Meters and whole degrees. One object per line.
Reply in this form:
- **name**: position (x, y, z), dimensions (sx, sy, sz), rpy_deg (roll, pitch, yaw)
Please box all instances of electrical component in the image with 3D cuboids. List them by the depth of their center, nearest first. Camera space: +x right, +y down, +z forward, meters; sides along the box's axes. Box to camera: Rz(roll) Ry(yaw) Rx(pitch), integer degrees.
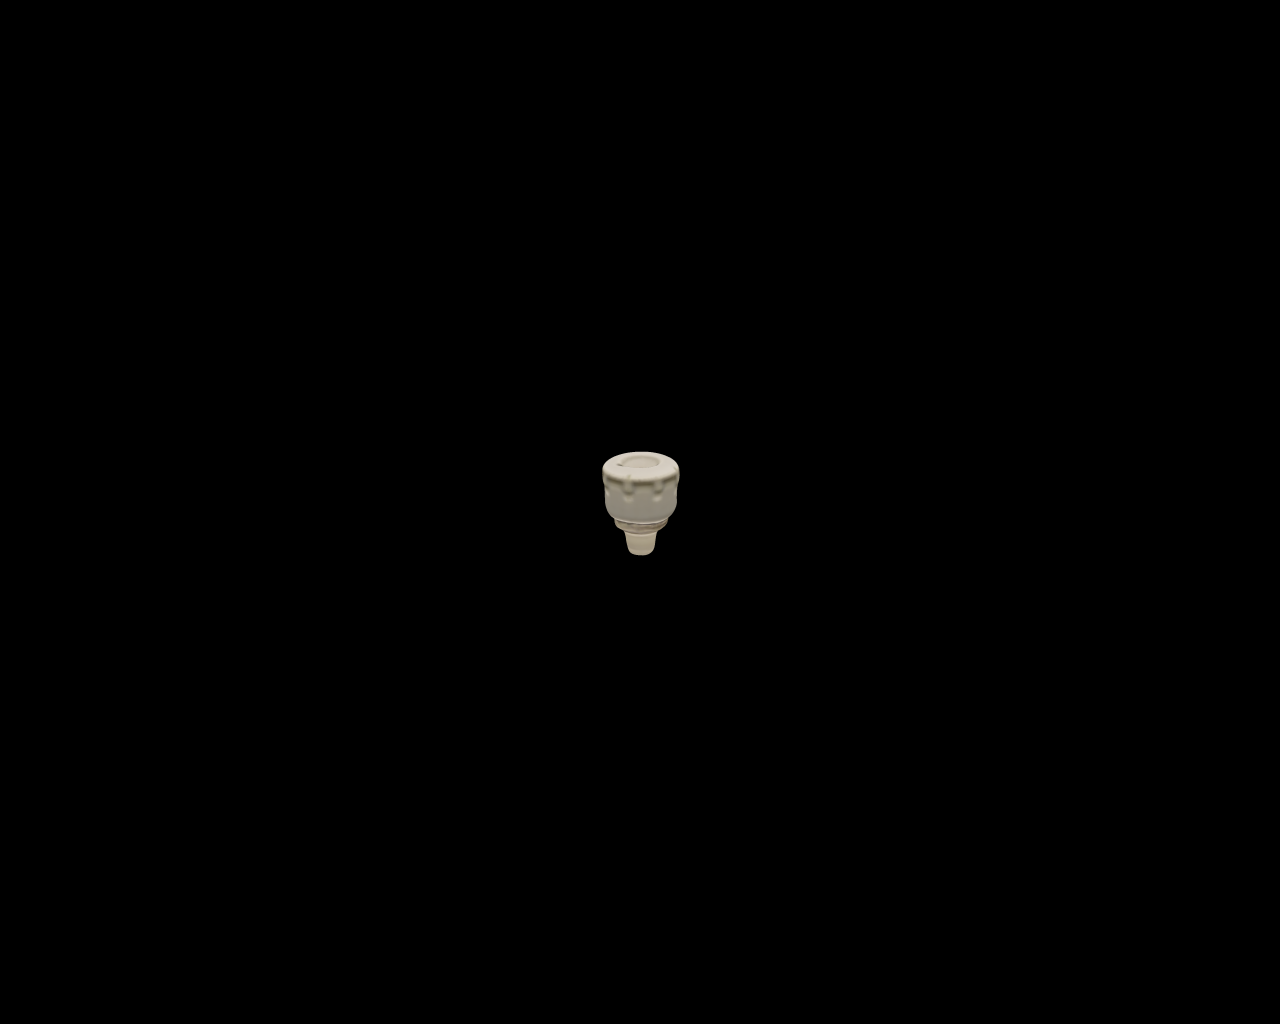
- **electrical component**: position (0.001, -0.003, 0.650), dimensions (0.048, 0.062, 0.048), rpy_deg (0, 22, 0)
